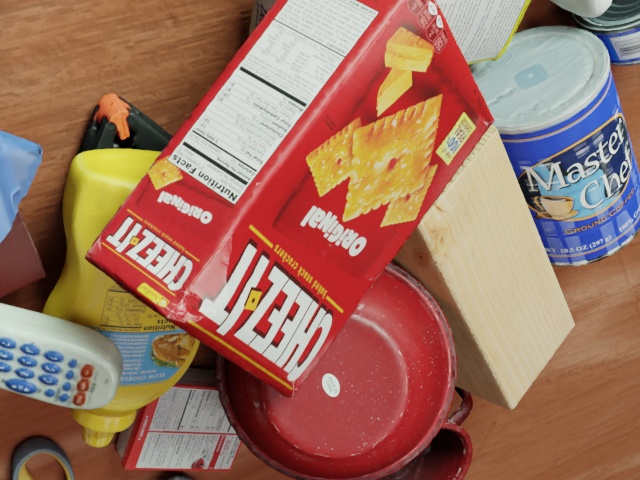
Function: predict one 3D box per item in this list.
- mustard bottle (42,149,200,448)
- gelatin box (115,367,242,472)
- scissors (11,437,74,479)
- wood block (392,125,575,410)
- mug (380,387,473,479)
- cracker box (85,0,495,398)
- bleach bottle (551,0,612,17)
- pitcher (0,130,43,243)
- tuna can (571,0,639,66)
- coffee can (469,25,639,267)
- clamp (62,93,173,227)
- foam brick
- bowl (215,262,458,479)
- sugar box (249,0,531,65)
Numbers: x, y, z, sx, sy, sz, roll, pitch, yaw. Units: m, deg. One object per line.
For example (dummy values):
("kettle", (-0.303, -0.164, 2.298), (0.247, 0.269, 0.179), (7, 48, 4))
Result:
("mustard bottle", (-0.115, 0.043, 0.635), (0.096, 0.058, 0.192), (2, 118, -31))
("gelatin box", (-0.094, 0.128, 0.767), (0.089, 0.030, 0.073), (8, 113, -32))
("scissors", (-0.211, 0.227, 0.769), (0.096, 0.016, 0.202), (-11, 123, -23))
("wood block", (0.097, 0.016, 0.759), (0.090, 0.090, 0.206), (-48, 133, -19))
("mug", (0.068, 0.151, 0.842), (0.117, 0.082, 0.093), (-44, 130, 1))
("cracker box", (-0.003, -0.032, 0.588), (0.213, 0.072, 0.164), (-54, 150, -6))
("bleach bottle", (0.239, -0.266, 0.699), (0.251, 0.068, 0.102), (-42, 131, -4))
("pitcher", (-0.239, -0.091, 0.456), (0.149, 0.145, 0.243), (-54, 141, -48))
("tuna can", (0.217, -0.162, 0.734), (0.086, 0.086, 0.033), (-42, 129, -1))
("coffee can", (0.166, -0.064, 0.753), (0.102, 0.103, 0.140), (-36, 130, -7))
("clamp", (-0.116, 0.009, 0.676), (0.164, 0.036, 0.210), (-27, 130, -13))
("foam brick", (-0.197, -0.010, 0.607), (0.053, 0.051, 0.078), (-24, 128, -17))
("bowl", (0.010, 0.088, 0.686), (0.162, 0.055, 0.162), (0, 95, 2))
("sugar box", (0.045, -0.141, 0.655), (0.176, 0.048, 0.093), (-12, 149, -22))
